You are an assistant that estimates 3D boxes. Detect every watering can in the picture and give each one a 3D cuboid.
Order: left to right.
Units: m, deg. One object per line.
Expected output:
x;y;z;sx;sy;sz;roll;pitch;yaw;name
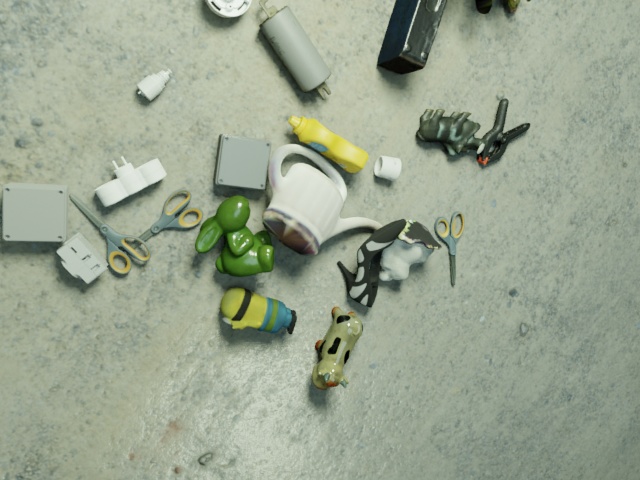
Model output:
0.004;-0.059;1.164;0.343;0.103;0.228;41;62;-26;watering can

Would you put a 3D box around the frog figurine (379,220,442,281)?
0.207;0.031;1.288;0.137;0.125;0.156;2;138;-29;frog figurine

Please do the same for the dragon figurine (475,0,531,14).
0.363;-0.652;1.151;0.121;0.249;0.405;-25;134;33;dragon figurine
